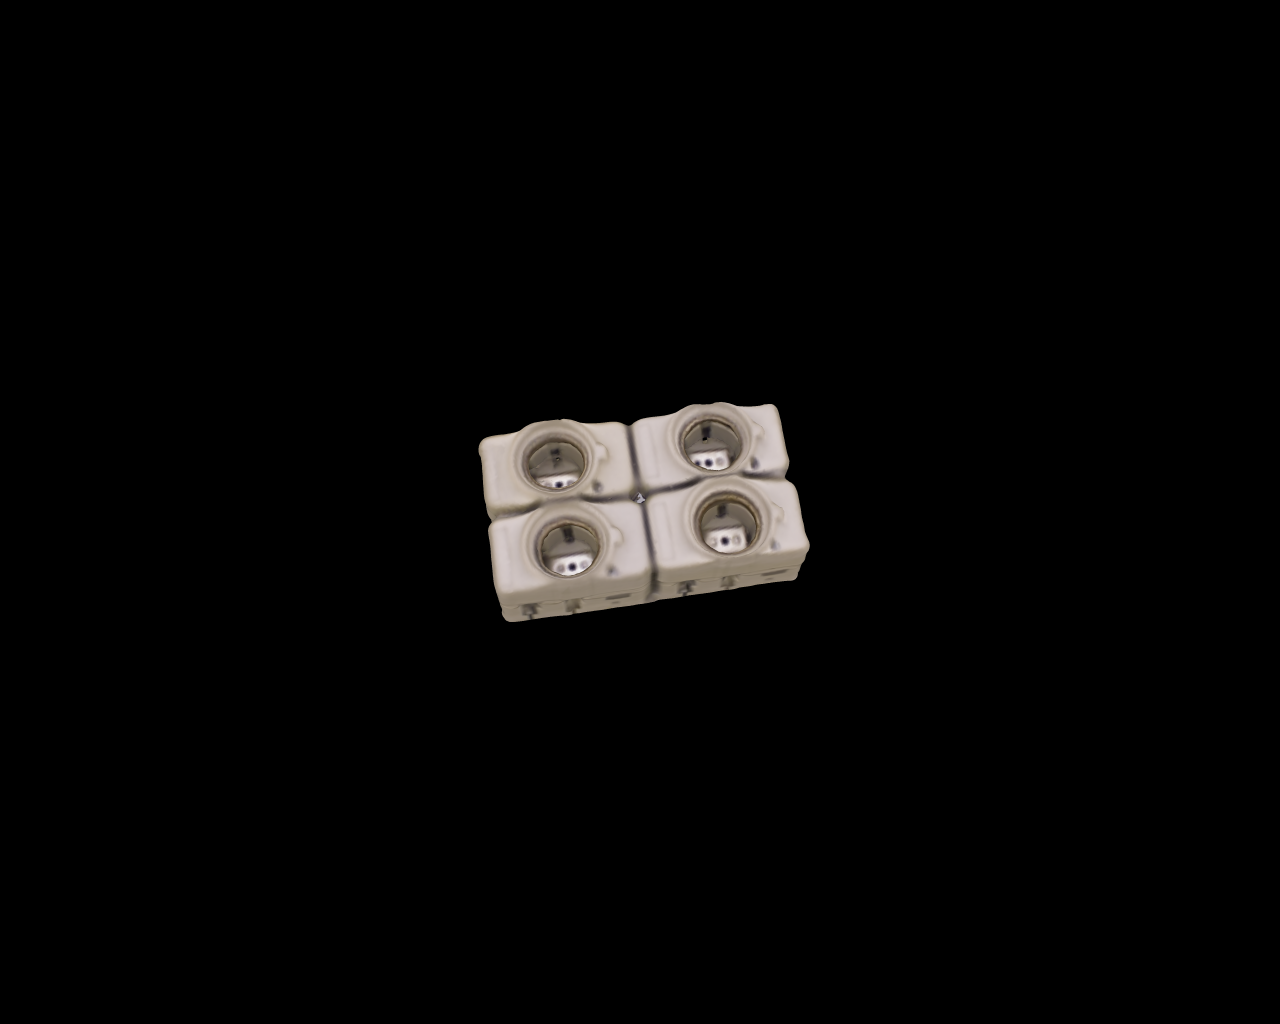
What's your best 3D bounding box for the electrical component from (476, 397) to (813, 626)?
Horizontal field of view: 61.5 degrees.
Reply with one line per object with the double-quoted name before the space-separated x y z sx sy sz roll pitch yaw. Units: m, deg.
"electrical component" 0.001 -0.003 0.650 0.186 0.105 0.060 -8 -23 -3
